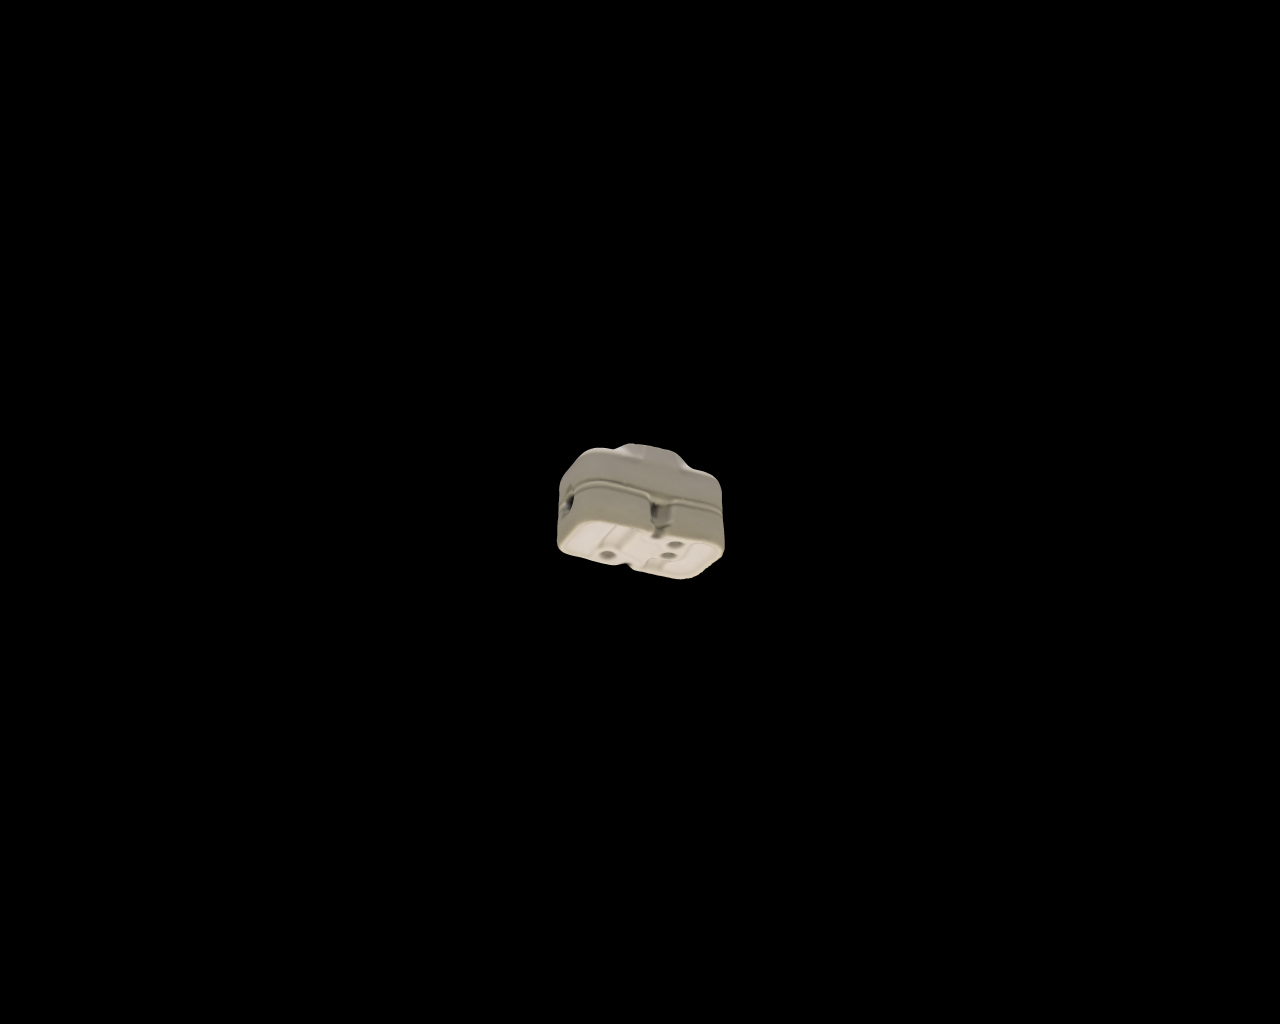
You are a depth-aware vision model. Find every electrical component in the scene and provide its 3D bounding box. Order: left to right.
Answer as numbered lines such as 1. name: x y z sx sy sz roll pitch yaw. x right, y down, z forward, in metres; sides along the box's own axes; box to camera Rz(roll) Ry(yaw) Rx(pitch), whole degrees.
1. electrical component: 0.001 -0.003 0.650 0.095 0.059 0.053 13 -32 -22
